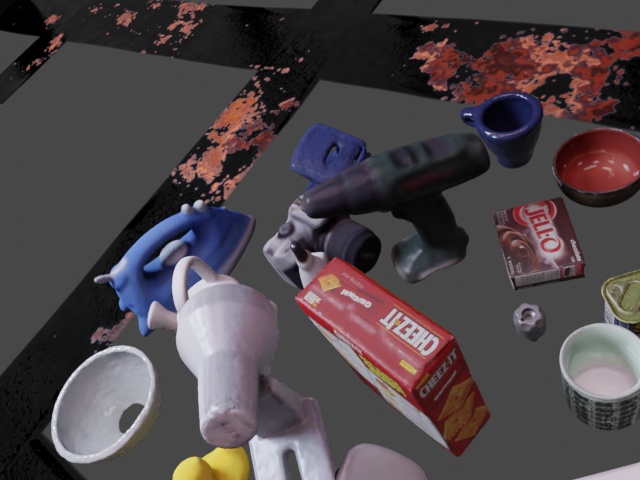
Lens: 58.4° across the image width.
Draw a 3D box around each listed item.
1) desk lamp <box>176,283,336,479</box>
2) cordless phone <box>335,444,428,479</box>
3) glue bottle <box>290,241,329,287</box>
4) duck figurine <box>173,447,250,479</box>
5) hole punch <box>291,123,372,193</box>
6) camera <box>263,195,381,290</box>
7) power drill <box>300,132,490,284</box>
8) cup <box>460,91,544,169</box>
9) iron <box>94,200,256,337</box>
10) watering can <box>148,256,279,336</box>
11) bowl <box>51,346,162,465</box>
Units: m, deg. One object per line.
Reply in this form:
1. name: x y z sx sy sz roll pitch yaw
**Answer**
1. desk lamp: -0.075 0.180 0.657 0.118 0.214 0.203 -26 48 6
2. cordless phone: 0.037 0.266 0.556 0.094 0.186 0.147 -1 55 26
3. glue bottle: 0.000 0.052 0.745 0.037 0.174 0.078 -7 53 22
4. duck figurine: -0.138 0.288 0.692 0.077 0.086 0.105 22 67 36
5. hole punch: 0.021 -0.129 0.928 0.100 0.091 0.109 10 61 32
6. camera: 0.008 0.003 0.827 0.136 0.101 0.143 29 72 38
7. power drill: 0.112 -0.036 0.734 0.229 0.209 0.075 -28 48 5
8. cup: 0.262 -0.151 0.825 0.117 0.095 0.092 15 63 34
9. iron: -0.223 0.017 0.900 0.258 0.142 0.118 -47 50 -13
10. watering can: -0.146 0.100 0.765 0.173 0.195 0.100 -28 48 5
11. bowl: -0.286 0.239 0.807 0.167 0.075 0.167 -13 51 17
